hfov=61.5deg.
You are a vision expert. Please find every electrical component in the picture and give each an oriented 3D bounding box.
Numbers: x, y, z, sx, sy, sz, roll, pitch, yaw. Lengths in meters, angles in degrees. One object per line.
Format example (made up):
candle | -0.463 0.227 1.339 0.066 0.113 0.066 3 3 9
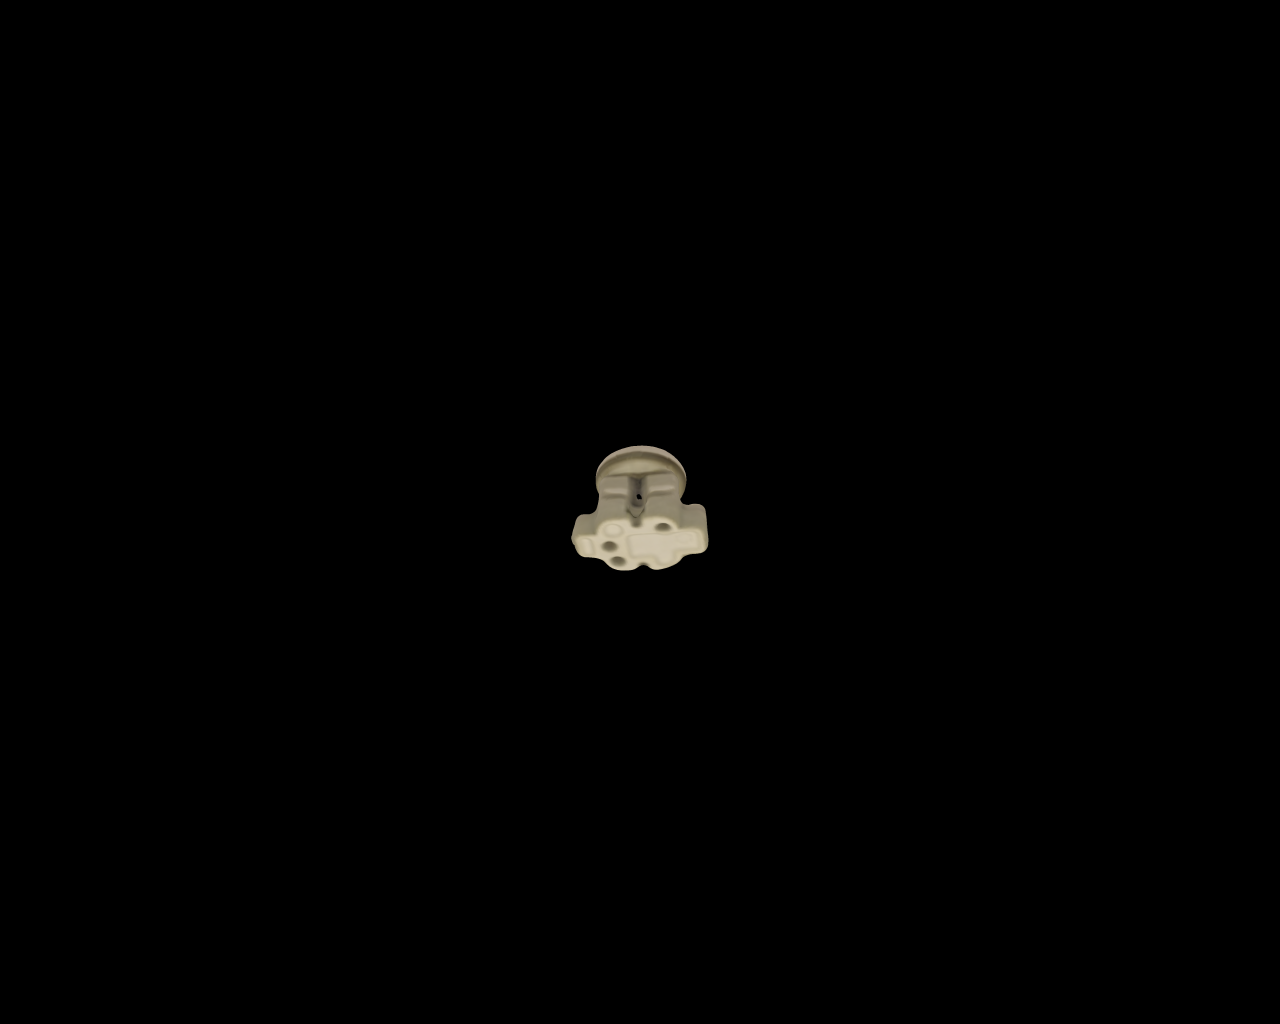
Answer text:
electrical component | 0.001 -0.003 0.650 0.078 0.057 0.058 -4 -39 5
